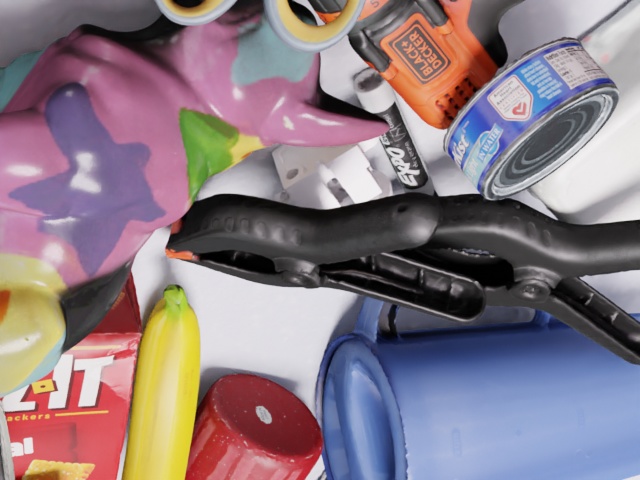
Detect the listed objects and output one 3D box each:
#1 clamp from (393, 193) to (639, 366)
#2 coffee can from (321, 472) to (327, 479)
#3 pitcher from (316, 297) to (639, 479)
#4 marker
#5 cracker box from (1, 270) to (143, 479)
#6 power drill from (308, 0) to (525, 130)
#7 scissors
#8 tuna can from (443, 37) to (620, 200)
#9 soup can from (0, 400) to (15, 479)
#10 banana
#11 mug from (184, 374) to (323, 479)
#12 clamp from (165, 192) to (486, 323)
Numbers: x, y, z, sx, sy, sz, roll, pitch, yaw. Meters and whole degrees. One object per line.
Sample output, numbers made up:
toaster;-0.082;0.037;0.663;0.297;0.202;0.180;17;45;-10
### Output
clamp;0.127;0.020;0.616;0.210;0.036;0.164;8;149;6
coffee can;0.076;0.217;0.788;0.140;0.103;0.103;18;121;-34
pitcher;0.128;0.103;0.700;0.242;0.145;0.149;-6;144;-23
marker;0.047;-0.046;0.594;0.020;0.020;0.121;-28;135;3
cracker box;-0.196;0.111;0.599;0.164;0.072;0.214;0;130;-21
power drill;0.077;-0.155;0.483;0.188;0.057;0.184;-36;135;14
scissors;0.010;-0.162;0.419;0.096;0.016;0.202;35;98;-10
tuna can;0.106;-0.059;0.532;0.086;0.034;0.086;-31;160;-13
soup can;-0.200;0.114;0.506;0.102;0.068;0.068;-8;133;-14
banana;-0.098;0.116;0.623;0.037;0.069;0.198;10;98;10
mug;-0.043;0.139;0.686;0.117;0.093;0.082;-6;133;-54
clamp;-0.004;0.001;0.536;0.171;0.039;0.120;7;153;14
